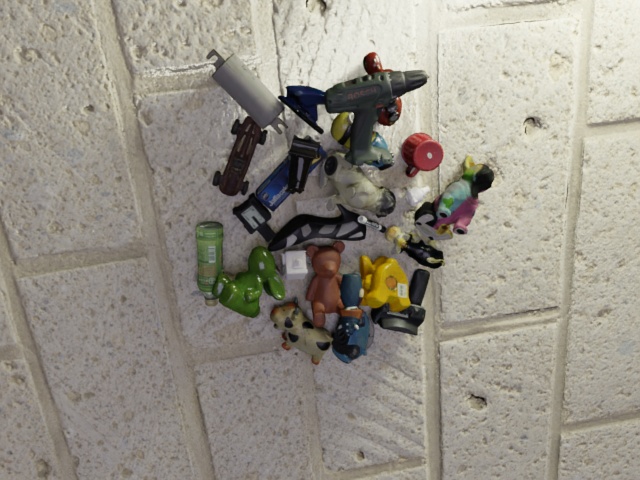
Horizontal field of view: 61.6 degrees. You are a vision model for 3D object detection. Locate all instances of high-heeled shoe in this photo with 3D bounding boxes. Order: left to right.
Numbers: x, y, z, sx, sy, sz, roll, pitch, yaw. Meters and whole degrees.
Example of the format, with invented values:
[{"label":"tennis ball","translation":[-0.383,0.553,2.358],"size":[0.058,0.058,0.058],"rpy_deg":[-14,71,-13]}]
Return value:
[{"label":"high-heeled shoe","translation":[-0.003,-0.004,1.395],"size":[0.249,0.086,0.145],"rpy_deg":[-33,113,1]}]

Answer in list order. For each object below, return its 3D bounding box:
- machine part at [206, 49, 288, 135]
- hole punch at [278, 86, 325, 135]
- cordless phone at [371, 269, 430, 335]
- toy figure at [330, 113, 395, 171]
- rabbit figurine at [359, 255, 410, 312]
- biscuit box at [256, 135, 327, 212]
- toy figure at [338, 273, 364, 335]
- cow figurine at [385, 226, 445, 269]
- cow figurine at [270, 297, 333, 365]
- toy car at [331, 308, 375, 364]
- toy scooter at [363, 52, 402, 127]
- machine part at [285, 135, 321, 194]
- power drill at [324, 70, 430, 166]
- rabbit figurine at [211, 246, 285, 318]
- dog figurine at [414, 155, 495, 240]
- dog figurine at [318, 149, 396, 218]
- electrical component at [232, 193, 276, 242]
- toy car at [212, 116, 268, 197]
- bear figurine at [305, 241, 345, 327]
[{"label":"machine part","translation":[-0.165,-0.344,1.248],"size":[0.079,0.079,0.243],"rpy_deg":[-42,106,7]},{"label":"hole punch","translation":[-0.025,-0.322,1.258],"size":[0.115,0.142,0.092],"rpy_deg":[31,104,-32]},{"label":"cordless phone","translation":[0.233,0.163,1.503],"size":[0.146,0.089,0.184],"rpy_deg":[14,96,-12]},{"label":"toy figure","translation":[0.105,-0.242,1.329],"size":[0.089,0.082,0.180],"rpy_deg":[-44,112,5]},{"label":"rabbit figurine","translation":[0.143,0.120,1.432],"size":[0.122,0.173,0.162],"rpy_deg":[1,71,-25]},{"label":"biscuit box","translation":[-0.074,-0.165,1.339],"size":[0.062,0.059,0.202],"rpy_deg":[41,99,-19]},{"label":"toy figure","translation":[0.081,0.162,1.361],"size":[0.058,0.064,0.154],"rpy_deg":[0,91,-31]},{"label":"cow figurine","translation":[0.254,0.024,1.436],"size":[0.167,0.098,0.068],"rpy_deg":[22,111,-15]},{"label":"cow figurine","translation":[-0.052,0.244,1.475],"size":[0.195,0.085,0.127],"rpy_deg":[32,108,-15]},{"label":"toy car","translation":[0.100,0.259,1.502],"size":[0.103,0.109,0.161],"rpy_deg":[10,97,-36]},{"label":"toy scooter","translation":[0.152,-0.350,1.268],"size":[0.075,0.135,0.183],"rpy_deg":[-22,112,-3]},{"label":"machine part","translation":[-0.046,-0.175,1.288],"size":[0.084,0.039,0.138],"rpy_deg":[12,105,-17]},{"label":"power drill","translation":[0.128,-0.272,1.210],"size":[0.232,0.086,0.207],"rpy_deg":[-6,131,-2]},{"label":"rabbit figurine","translation":[-0.160,0.104,1.337],"size":[0.159,0.121,0.170],"rpy_deg":[33,87,-22]},{"label":"dog figurine","translation":[0.359,-0.114,1.407],"size":[0.108,0.191,0.219],"rpy_deg":[41,65,-16]},{"label":"dog figurine","translation":[0.104,-0.145,1.371],"size":[0.190,0.121,0.172],"rpy_deg":[3,77,-43]},{"label":"electrical component","translation":[-0.159,-0.053,1.372],"size":[0.075,0.048,0.119],"rpy_deg":[-41,110,7]},{"label":"toy car","translation":[-0.195,-0.201,1.314],"size":[0.089,0.053,0.202],"rpy_deg":[21,106,-12]},{"label":"bear figurine","translation":[0.025,0.110,1.418],"size":[0.120,0.132,0.195],"rpy_deg":[-4,116,-13]}]
